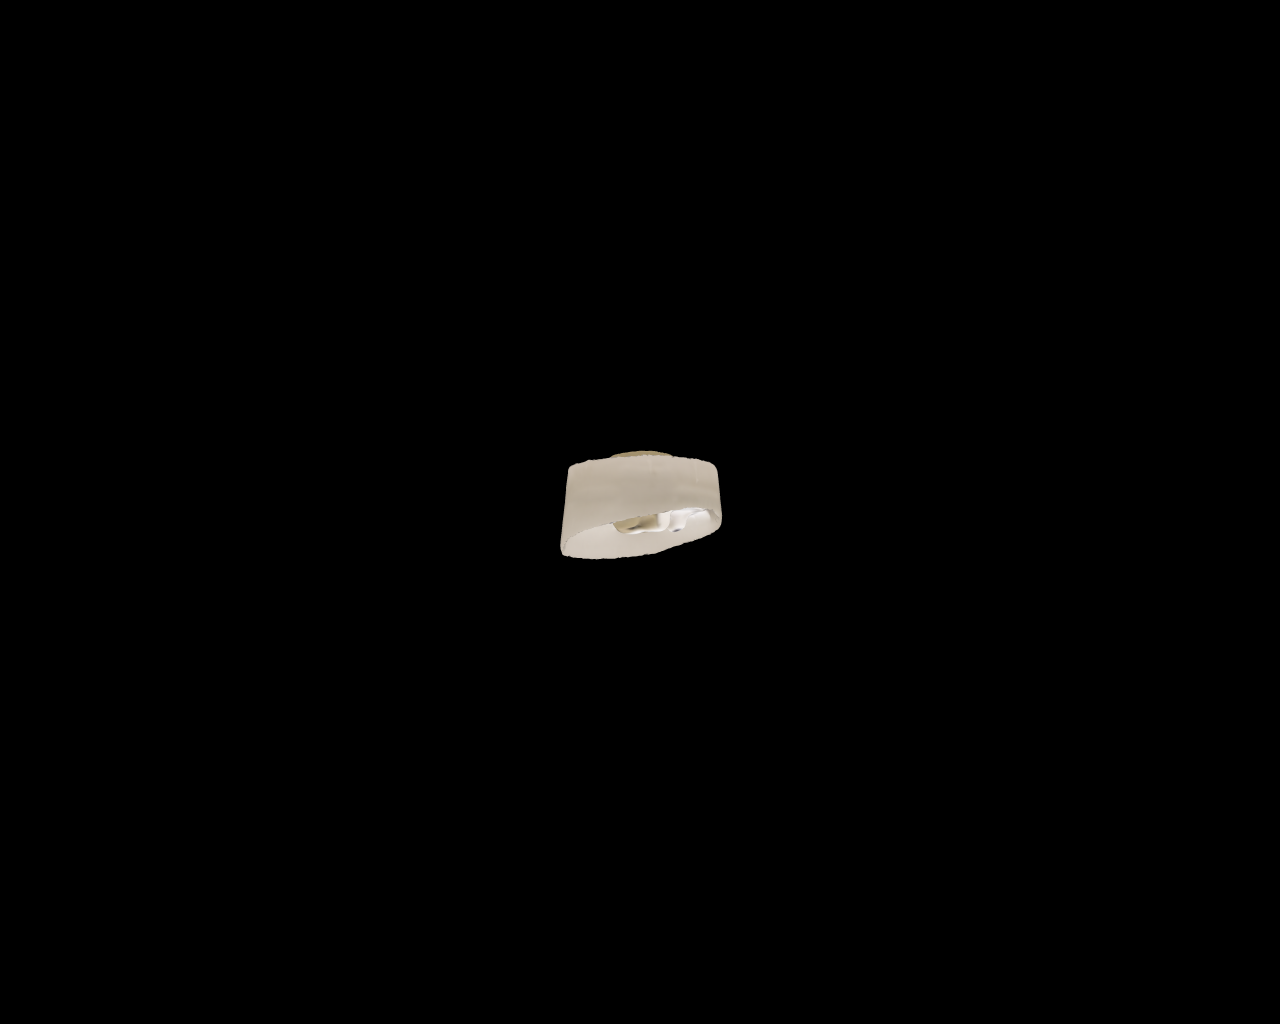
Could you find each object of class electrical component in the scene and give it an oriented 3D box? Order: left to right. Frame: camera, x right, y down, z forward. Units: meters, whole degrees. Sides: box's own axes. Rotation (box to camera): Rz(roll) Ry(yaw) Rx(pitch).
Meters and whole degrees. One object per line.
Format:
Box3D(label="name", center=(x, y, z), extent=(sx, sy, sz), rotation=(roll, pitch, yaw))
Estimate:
Box3D(label="electrical component", center=(0.001, -0.003, 0.650), extent=(0.099, 0.064, 0.099), rotation=(0, -7, 0))
